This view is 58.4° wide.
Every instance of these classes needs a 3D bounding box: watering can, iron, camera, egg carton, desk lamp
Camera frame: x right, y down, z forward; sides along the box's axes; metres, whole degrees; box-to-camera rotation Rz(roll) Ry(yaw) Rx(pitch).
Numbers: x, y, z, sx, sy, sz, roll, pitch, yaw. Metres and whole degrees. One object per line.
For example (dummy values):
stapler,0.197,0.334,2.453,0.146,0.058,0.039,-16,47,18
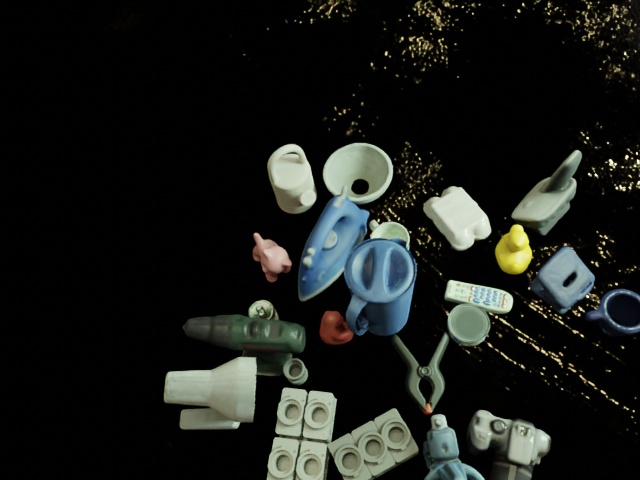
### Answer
watering can,-0.063,-0.148,1.340,0.172,0.194,0.101,32,71,22
iron,0.012,0.005,1.278,0.118,0.142,0.258,22,67,19
camera,0.338,0.398,1.046,0.143,0.101,0.137,14,65,15
egg carton,0.313,-0.050,1.306,0.107,0.069,0.150,-31,62,-9
desk lamp,-0.201,0.303,1.107,0.203,0.214,0.118,-4,61,6

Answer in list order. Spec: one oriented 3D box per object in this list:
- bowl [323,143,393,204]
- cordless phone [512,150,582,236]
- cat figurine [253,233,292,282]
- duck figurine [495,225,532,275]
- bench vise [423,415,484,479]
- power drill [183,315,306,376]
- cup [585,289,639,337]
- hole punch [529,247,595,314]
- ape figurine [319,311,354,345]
bowl,0.093,-0.147,1.386,0.167,0.075,0.167,-3,62,6
cordless phone,0.499,-0.109,1.246,0.094,0.185,0.148,35,72,23
cat figurine,-0.112,0.035,1.293,0.067,0.118,0.127,-34,63,-10
duck figurine,0.425,0.017,1.246,0.077,0.086,0.104,6,63,11
bench vise,0.215,0.411,0.988,0.121,0.220,0.207,-25,61,-6
power drill,-0.136,0.210,1.151,0.229,0.209,0.075,-1,62,8
cup,0.581,0.158,1.143,0.117,0.095,0.091,-9,61,3
hole punch,0.511,0.083,1.195,0.109,0.091,0.101,-41,64,-14
ape figurine,0.031,0.179,1.210,0.076,0.092,0.077,-26,62,-6
